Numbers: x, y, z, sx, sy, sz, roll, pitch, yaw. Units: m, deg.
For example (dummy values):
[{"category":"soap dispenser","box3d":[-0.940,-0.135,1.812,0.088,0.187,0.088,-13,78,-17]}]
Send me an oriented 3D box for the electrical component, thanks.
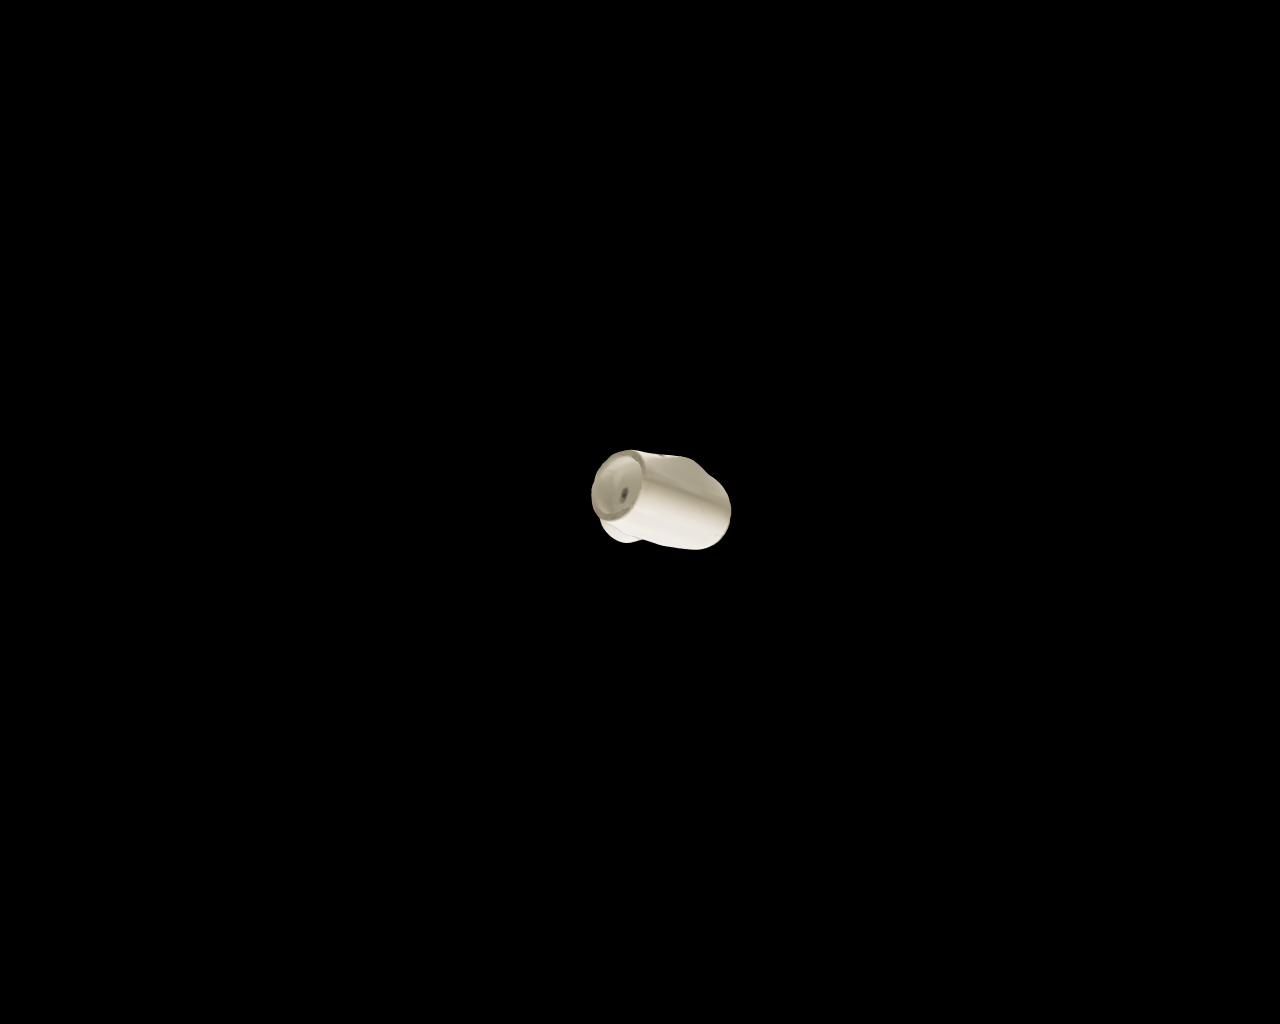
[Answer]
[{"category":"electrical component","box3d":[0.001,-0.003,0.650,0.079,0.043,0.077,-17,-26,41]}]
